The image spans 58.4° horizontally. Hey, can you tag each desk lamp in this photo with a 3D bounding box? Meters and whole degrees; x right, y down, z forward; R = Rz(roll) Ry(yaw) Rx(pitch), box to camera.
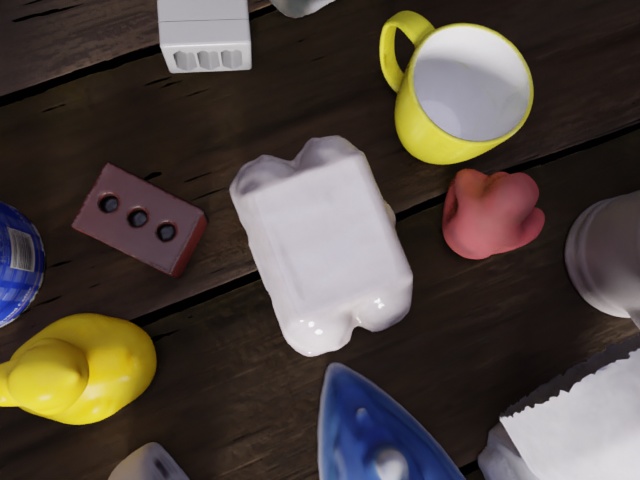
[{"bbox_3d":[0.185,0.149,0.348,0.118,0.213,0.203,-27,86,-9],"label":"desk lamp"}]

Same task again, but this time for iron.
[{"bbox_3d":[0.067,0.203,0.364,0.119,0.141,0.258,-25,86,-9],"label":"iron"}]

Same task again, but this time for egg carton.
[{"bbox_3d":[0.004,0.001,0.419,0.107,0.069,0.150,-22,86,-9],"label":"egg carton"}]

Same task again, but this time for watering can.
[{"bbox_3d":[0.261,0.010,0.384,0.101,0.194,0.173,-6,83,-7],"label":"watering can"}]

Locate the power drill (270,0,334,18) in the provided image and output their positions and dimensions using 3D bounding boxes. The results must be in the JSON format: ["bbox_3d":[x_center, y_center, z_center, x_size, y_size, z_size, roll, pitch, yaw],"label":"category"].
[{"bbox_3d":[0.003,-0.242,0.380,0.230,0.208,0.075,-28,86,-9],"label":"power drill"}]

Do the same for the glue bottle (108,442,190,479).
[{"bbox_3d":[-0.102,0.172,0.333,0.037,0.173,0.078,-37,88,-9],"label":"glue bottle"}]

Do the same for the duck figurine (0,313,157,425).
[{"bbox_3d":[-0.166,0.088,0.380,0.104,0.086,0.077,-9,84,-7],"label":"duck figurine"}]

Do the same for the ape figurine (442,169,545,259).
[{"bbox_3d":[0.132,-0.024,0.425,0.076,0.092,0.078,-39,88,-9],"label":"ape figurine"}]
